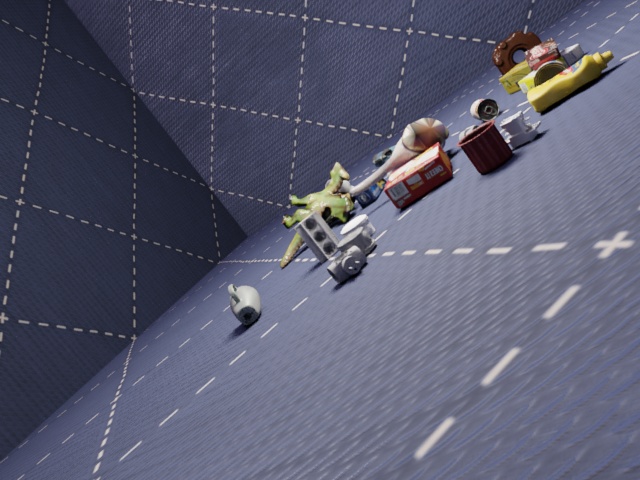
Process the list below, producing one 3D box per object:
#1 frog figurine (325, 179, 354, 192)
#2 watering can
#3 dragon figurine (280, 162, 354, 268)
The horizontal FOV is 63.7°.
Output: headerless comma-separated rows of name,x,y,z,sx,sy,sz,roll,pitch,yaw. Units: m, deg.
frog figurine,0.090,-0.200,2.092,0.137,0.121,0.162,7,22,28
watering can,0.252,-0.245,1.540,0.351,0.105,0.220,-27,-20,-22
dragon figurine,0.005,-0.089,1.774,0.241,0.120,0.419,-11,53,40
